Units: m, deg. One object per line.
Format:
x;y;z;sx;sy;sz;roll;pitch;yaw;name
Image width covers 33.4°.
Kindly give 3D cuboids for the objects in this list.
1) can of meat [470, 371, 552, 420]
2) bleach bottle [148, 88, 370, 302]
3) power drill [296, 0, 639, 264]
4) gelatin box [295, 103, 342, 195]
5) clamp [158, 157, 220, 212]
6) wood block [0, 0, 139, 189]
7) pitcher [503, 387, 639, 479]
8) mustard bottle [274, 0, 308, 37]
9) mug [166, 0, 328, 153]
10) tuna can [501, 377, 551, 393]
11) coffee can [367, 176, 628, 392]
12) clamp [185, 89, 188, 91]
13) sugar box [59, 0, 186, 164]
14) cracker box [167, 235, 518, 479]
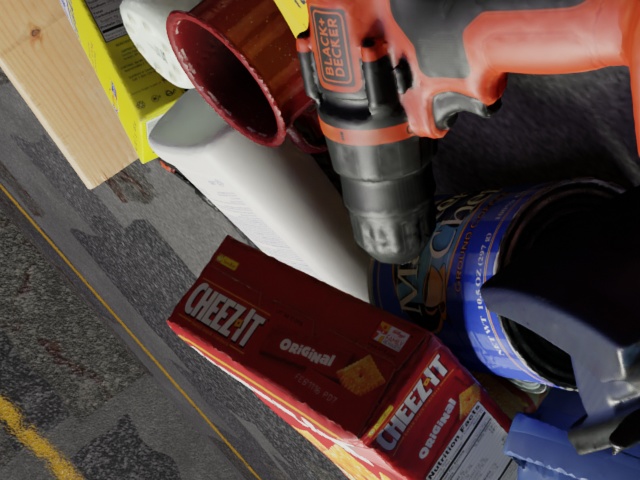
0.115;0.116;0.757;0.102;0.083;0.057;42;157;33;can of meat
-0.005;0.001;0.739;0.250;0.068;0.103;49;165;-30;bleach bottle
0.075;-0.054;0.424;0.188;0.057;0.184;14;131;36;power drill
0.007;-0.061;0.723;0.073;0.030;0.089;18;148;56;gelatin box
-0.092;-0.050;0.935;0.210;0.036;0.164;35;174;43;clamp
-0.227;-0.158;0.930;0.090;0.090;0.206;46;168;47;wood block
0.213;0.137;0.509;0.243;0.149;0.145;10;122;57;pitcher
-0.010;-0.159;0.496;0.191;0.058;0.096;53;152;-18;mustard bottle
-0.018;-0.104;0.599;0.117;0.081;0.093;52;162;-18;mug
0.127;0.061;0.705;0.086;0.033;0.086;41;162;16;tuna can
0.100;0.022;0.568;0.102;0.102;0.140;51;162;-14;coffee can
-0.092;-0.122;0.807;0.120;0.039;0.171;37;161;15;clamp
-0.153;-0.153;0.790;0.176;0.048;0.093;59;165;9;sugar box
0.033;0.102;0.619;0.164;0.072;0.213;23;163;44;cracker box
